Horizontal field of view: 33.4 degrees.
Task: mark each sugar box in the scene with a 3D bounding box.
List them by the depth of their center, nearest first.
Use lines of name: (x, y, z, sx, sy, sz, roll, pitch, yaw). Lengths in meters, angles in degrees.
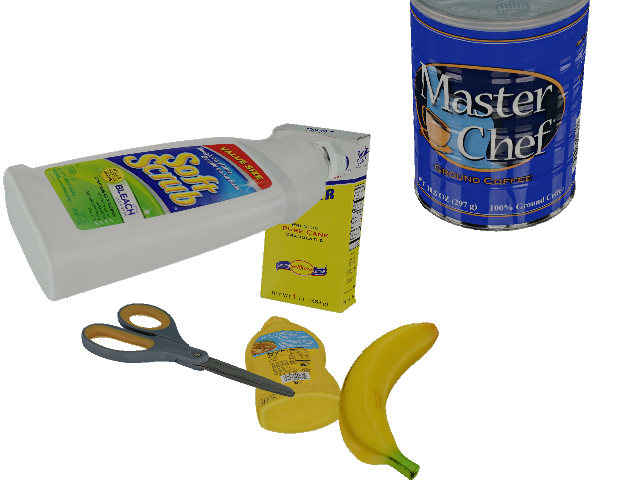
sugar box: (-0.006, -0.023, 1.064, 0.093, 0.176, 0.048, 9, 16, 20)

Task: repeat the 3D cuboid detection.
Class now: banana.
banana: (0.052, 0.121, 0.860, 0.069, 0.037, 0.197, 20, 32, 0)

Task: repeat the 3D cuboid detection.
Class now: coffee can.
coffee can: (0.105, -0.092, 0.638, 0.103, 0.140, 0.103, -4, 38, 3)

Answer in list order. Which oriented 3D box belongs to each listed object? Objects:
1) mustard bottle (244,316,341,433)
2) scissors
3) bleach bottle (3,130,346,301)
mustard bottle: (-0.039, 0.147, 1.260, 0.096, 0.058, 0.192, -8, 30, -9)
scissors: (-0.115, 0.097, 0.973, 0.202, 0.016, 0.096, 10, 28, 4)
bleach bottle: (-0.098, -0.037, 0.800, 0.250, 0.103, 0.068, -18, -35, -25)
